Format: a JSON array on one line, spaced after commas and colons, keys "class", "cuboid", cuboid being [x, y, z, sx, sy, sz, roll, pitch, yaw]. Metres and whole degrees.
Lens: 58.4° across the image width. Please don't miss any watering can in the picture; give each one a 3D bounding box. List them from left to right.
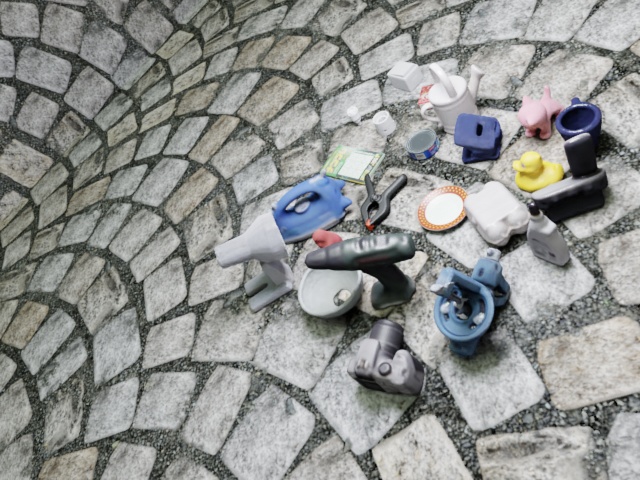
[{"class": "watering can", "cuboid": [0.330, -0.372, 1.441, 0.173, 0.195, 0.100, -47, 43, -6]}]

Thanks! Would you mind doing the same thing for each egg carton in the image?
[{"class": "egg carton", "cuboid": [0.381, -0.059, 1.244, 0.107, 0.070, 0.150, -34, 43, 7]}]

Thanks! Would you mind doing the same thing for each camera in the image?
[{"class": "camera", "cuboid": [0.135, 0.231, 1.162, 0.142, 0.101, 0.137, 0, 57, 35]}]

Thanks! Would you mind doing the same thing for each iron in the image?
[{"class": "iron", "cuboid": [-0.052, -0.088, 1.521, 0.258, 0.142, 0.118, -30, 44, 12]}]

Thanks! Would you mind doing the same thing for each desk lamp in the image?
[{"class": "desk lamp", "cuboid": [-0.148, 0.051, 1.423, 0.203, 0.214, 0.117, -34, 44, 8]}]

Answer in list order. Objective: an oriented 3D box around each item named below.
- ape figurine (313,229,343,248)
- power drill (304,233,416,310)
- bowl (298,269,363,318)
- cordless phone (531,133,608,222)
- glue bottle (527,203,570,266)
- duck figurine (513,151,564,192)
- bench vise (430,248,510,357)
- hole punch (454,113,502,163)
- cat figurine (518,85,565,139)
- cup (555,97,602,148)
[{"class": "ape figurine", "cuboid": [0.013, 0.005, 1.436, 0.076, 0.092, 0.077, -26, 45, 15]}, {"class": "power drill", "cuboid": [0.110, 0.065, 1.234, 0.229, 0.209, 0.075, -19, 47, 22]}, {"class": "bowl", "cuboid": [0.037, 0.118, 1.341, 0.167, 0.075, 0.167, -19, 47, 22]}, {"class": "cordless phone", "cuboid": [0.488, -0.134, 1.144, 0.147, 0.186, 0.094, -25, 45, 17]}, {"class": "glue bottle", "cuboid": [0.428, -0.017, 1.101, 0.037, 0.174, 0.077, -49, 44, -8]}, {"class": "duck figurine", "cuboid": [0.471, -0.157, 1.248, 0.104, 0.086, 0.077, -2, 55, 34]}, {"class": "bench vise", "cuboid": [0.271, 0.092, 1.089, 0.121, 0.220, 0.207, -4, 55, 33]}, {"class": "hole punch", "cuboid": [0.383, -0.255, 1.385, 0.100, 0.091, 0.109, -6, 54, 32]}, {"class": "cat figurine", "cuboid": [0.500, -0.296, 1.316, 0.067, 0.118, 0.128, 22, 71, 44]}, {"class": "cup", "cuboid": [0.566, -0.244, 1.245, 0.091, 0.095, 0.118, -12, 50, 28]}]
